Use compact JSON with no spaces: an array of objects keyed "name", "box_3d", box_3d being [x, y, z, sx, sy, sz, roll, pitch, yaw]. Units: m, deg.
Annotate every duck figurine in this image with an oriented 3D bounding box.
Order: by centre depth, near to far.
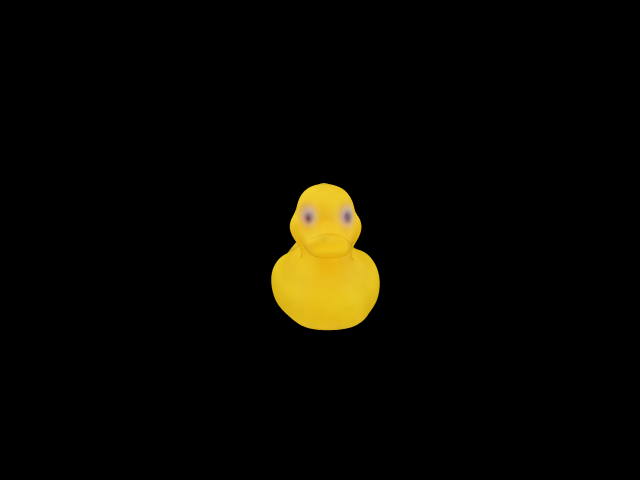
[{"name":"duck figurine","box_3d":[0.004,0.001,0.400,0.077,0.086,0.104,-1,23,-3]}]
